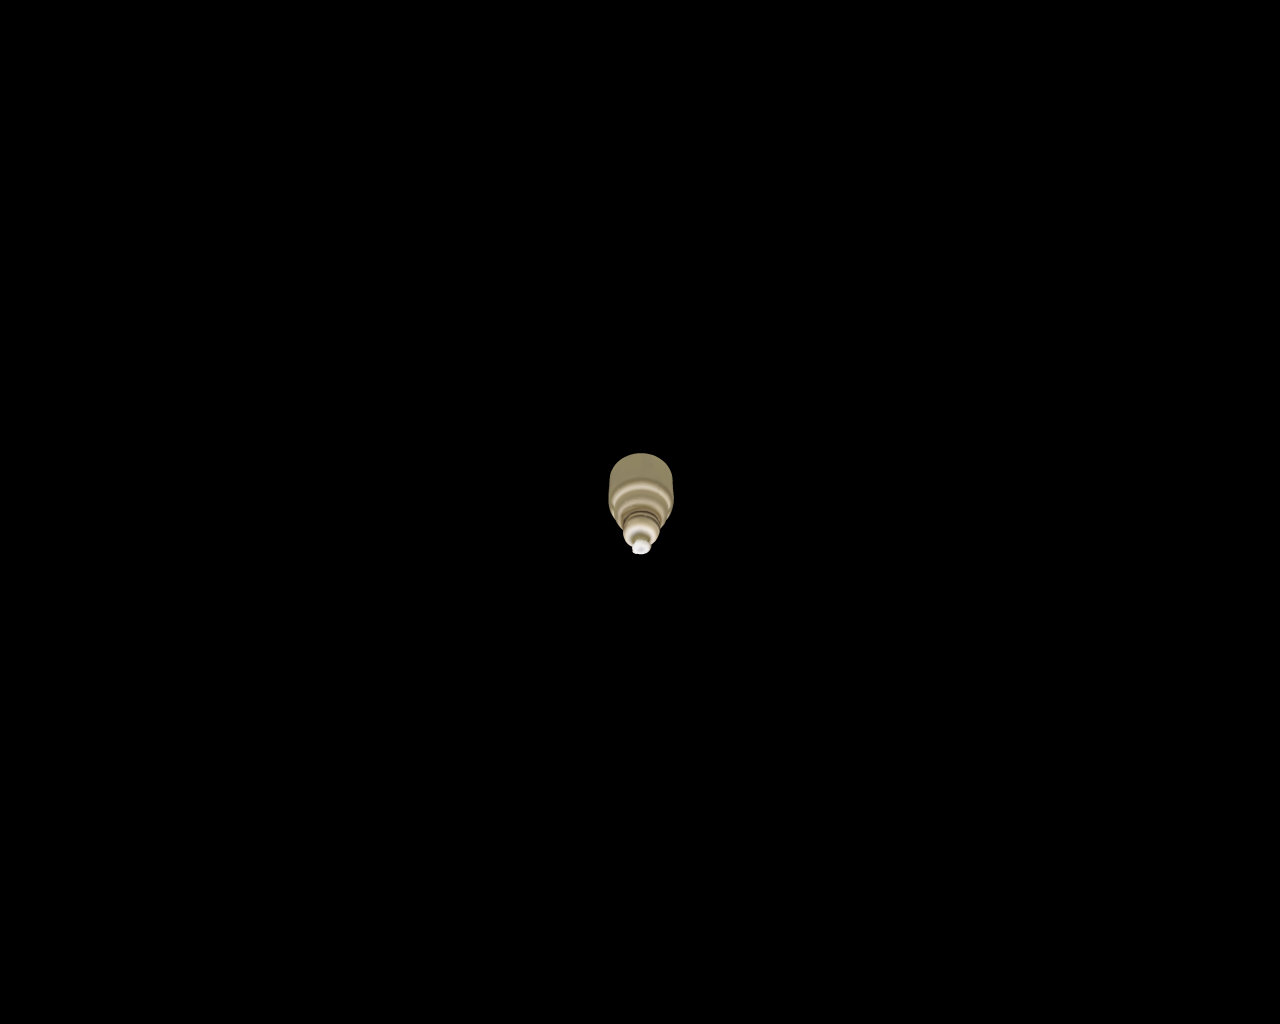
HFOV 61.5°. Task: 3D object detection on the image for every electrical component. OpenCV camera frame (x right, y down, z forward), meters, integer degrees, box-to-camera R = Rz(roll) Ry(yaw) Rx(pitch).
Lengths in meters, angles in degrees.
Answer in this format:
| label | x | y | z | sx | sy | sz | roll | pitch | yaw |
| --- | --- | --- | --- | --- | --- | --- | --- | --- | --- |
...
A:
| label | x | y | z | sx | sy | sz | roll | pitch | yaw |
| --- | --- | --- | --- | --- | --- | --- | --- | --- | --- |
| electrical component | 0.001 | -0.003 | 0.650 | 0.040 | 0.040 | 0.078 | 0 | 38 | 0 |
